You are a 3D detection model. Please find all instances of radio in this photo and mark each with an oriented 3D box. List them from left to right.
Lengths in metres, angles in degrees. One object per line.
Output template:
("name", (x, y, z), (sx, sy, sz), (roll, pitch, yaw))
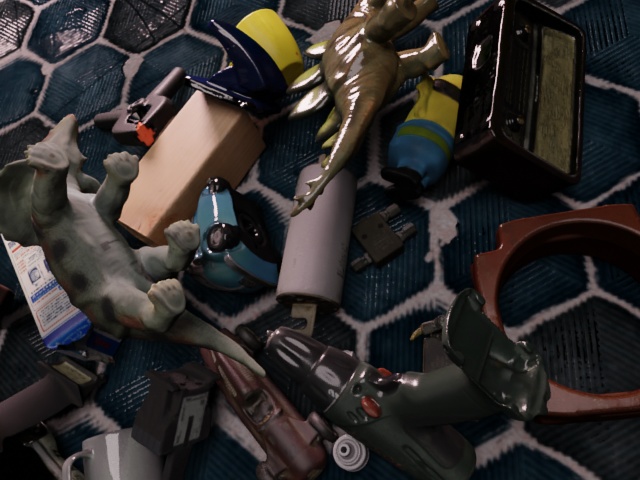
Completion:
("radio", (0.238, -0.173, 0.635), (0.131, 0.073, 0.229), (21, 65, -19))

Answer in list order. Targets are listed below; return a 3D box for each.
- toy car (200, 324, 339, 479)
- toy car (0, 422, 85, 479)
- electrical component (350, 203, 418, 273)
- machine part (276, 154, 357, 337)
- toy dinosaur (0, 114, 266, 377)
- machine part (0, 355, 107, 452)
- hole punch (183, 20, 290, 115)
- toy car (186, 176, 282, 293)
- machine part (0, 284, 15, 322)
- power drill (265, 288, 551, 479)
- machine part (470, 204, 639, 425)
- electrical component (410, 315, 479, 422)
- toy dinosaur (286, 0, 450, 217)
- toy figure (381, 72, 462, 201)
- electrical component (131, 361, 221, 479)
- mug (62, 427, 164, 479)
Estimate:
("toy car", (-0.068, 0.177, 0.592), (0.089, 0.053, 0.202), (-42, 64, -4))
("toy car", (-0.315, 0.273, 0.605), (0.202, 0.056, 0.073), (35, 79, 23))
("electrical component", (0.069, -0.002, 0.658), (0.094, 0.021, 0.063), (-35, 62, -3))
("machine part", (-0.001, -0.002, 0.644), (0.079, 0.079, 0.243), (2, 65, 15))
("toy dinosaur", (-0.236, 0.026, 0.599), (0.131, 0.192, 0.405), (-27, 79, -47))
("machine part", (-0.327, 0.182, 0.624), (0.084, 0.139, 0.039), (24, 117, 19))
("hole punch", (-0.097, -0.220, 0.701), (0.116, 0.142, 0.092), (26, 104, 6))
("toy car", (-0.121, 0.005, 0.660), (0.103, 0.109, 0.162), (-36, 52, 15))
("machine part", (-0.481, 0.055, 0.685), (0.180, 0.179, 0.056), (14, 66, 20))
("power drill", (0.075, 0.126, 0.479), (0.232, 0.207, 0.086), (42, 39, -2))
("machine part", (0.264, 0.075, 0.537), (0.201, 0.087, 0.201), (-10, 65, 10))
("electrical component", (0.132, 0.132, 0.565), (0.078, 0.045, 0.102), (5, 66, 18))
("toy dinosaur", (0.054, -0.211, 0.666), (0.198, 0.105, 0.471), (-31, 28, 34))
("toy figure", (0.139, -0.128, 0.668), (0.089, 0.082, 0.180), (25, 64, 3))
("electrical component", (-0.153, 0.194, 0.566), (0.048, 0.075, 0.119), (18, 100, 32))
("mug", (-0.210, 0.256, 0.560), (0.081, 0.109, 0.107), (-27, 67, 25))
